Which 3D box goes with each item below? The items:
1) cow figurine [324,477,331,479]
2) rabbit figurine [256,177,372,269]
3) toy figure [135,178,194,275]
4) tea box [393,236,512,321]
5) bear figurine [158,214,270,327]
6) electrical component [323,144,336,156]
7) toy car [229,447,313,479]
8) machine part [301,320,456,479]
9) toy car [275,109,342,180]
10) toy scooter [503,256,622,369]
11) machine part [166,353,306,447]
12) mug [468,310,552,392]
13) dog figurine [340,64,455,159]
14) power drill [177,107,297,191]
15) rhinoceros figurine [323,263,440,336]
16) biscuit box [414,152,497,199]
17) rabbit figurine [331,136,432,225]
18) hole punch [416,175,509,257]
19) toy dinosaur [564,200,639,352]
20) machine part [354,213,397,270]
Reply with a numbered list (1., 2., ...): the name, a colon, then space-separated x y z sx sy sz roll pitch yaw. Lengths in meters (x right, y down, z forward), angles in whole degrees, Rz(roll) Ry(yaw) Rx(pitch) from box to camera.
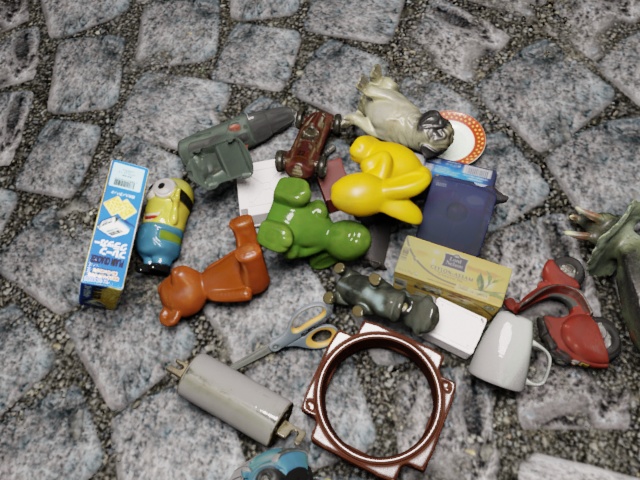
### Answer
1. cow figurine: 0.061 0.375 0.733 0.195 0.127 0.085 2 65 4
2. rabbit figurine: -0.002 -0.003 0.878 0.170 0.159 0.121 19 71 9
3. toy figure: -0.279 -0.026 0.961 0.082 0.089 0.180 3 76 9
4. tea box: 0.208 0.063 0.863 0.170 0.098 0.068 18 72 11
5. bear figurine: -0.187 0.055 0.896 0.196 0.131 0.120 -13 40 -4
6. electrical component: -0.020 -0.164 1.021 0.094 0.021 0.063 -37 69 -10
7. toy car: -0.082 0.372 0.771 0.103 0.109 0.161 7 79 33
8. machine part: 0.088 0.239 0.808 0.201 0.087 0.201 23 70 15
9. toy car: -0.016 -0.181 0.967 0.089 0.053 0.202 9 47 11
10. toy scooter: 0.367 0.120 0.835 0.135 0.075 0.184 -15 64 0
11. machine part: -0.131 0.246 0.833 0.243 0.079 0.079 24 72 15
12. mug: 0.289 0.165 0.801 0.110 0.080 0.107 16 90 23
13. dog figurine: 0.155 -0.220 0.975 0.191 0.121 0.172 27 40 8
14. power drill: -0.152 -0.174 0.963 0.232 0.085 0.207 -17 32 6
15. rhinoceros figurine: 0.094 0.096 0.839 0.191 0.112 0.073 16 81 42
16. biscuit box: 0.204 -0.108 0.952 0.203 0.062 0.059 16 69 12
17. rabbit figurine: 0.092 -0.078 0.847 0.163 0.121 0.173 26 33 29
18. hole punch: 0.223 -0.039 0.879 0.142 0.092 0.115 17 113 16
19. toy dinosaur: 0.490 0.100 0.773 0.192 0.131 0.405 5 57 -16
20. machine part: 0.094 -0.015 0.940 0.084 0.039 0.139 4 66 -1
